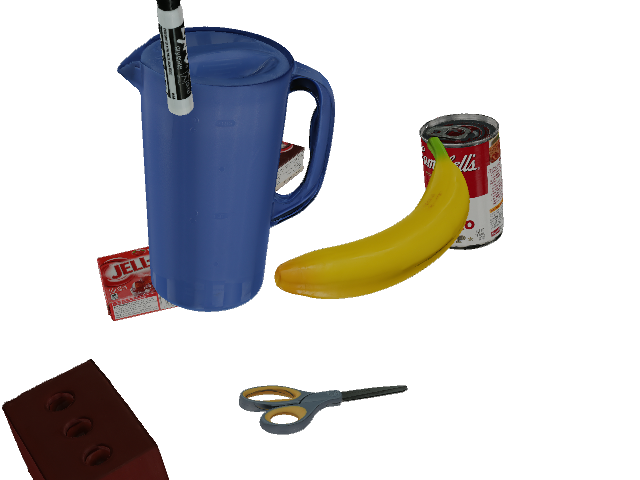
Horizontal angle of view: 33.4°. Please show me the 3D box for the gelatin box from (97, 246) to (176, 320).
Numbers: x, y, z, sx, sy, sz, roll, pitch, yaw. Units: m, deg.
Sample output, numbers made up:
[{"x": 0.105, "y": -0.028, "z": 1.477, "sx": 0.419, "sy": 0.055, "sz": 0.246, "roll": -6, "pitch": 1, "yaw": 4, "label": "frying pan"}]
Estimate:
[{"x": -0.178, "y": 0.039, "z": 1.087, "sx": 0.089, "sy": 0.030, "sz": 0.073, "roll": -12, "pitch": 41, "yaw": -11, "label": "gelatin box"}]

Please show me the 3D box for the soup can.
[{"x": 0.124, "y": -0.052, "z": 0.934, "sx": 0.068, "sy": 0.102, "sz": 0.068, "roll": -6, "pitch": 28, "yaw": 3, "label": "soup can"}]

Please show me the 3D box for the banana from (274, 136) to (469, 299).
[{"x": 0.052, "y": -0.004, "z": 0.751, "sx": 0.070, "sy": 0.037, "sz": 0.197, "roll": 33, "pitch": 48, "yaw": 21, "label": "banana"}]

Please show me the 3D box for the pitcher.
[{"x": -0.087, "y": -0.060, "z": 0.963, "sx": 0.149, "sy": 0.243, "sz": 0.144, "roll": 30, "pitch": 39, "yaw": 34, "label": "pitcher"}]

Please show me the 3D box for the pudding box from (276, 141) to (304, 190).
[{"x": -0.085, "y": -0.093, "z": 1.334, "sx": 0.090, "sy": 0.039, "sz": 0.113, "roll": 16, "pitch": 35, "yaw": 23, "label": "pudding box"}]

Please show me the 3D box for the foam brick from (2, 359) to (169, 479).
[{"x": -0.115, "y": 0.109, "z": 0.530, "sx": 0.052, "sy": 0.051, "sz": 0.078, "roll": -27, "pitch": 42, "yaw": -24, "label": "foam brick"}]

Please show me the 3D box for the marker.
[{"x": -0.102, "y": -0.138, "z": 0.741, "sx": 0.020, "sy": 0.020, "sz": 0.121, "roll": 0, "pitch": -41, "yaw": 0, "label": "marker"}]

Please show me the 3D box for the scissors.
[{"x": 0.010, "y": 0.188, "z": 1.202, "sx": 0.201, "sy": 0.016, "sz": 0.096, "roll": 2, "pitch": 23, "yaw": -9, "label": "scissors"}]
